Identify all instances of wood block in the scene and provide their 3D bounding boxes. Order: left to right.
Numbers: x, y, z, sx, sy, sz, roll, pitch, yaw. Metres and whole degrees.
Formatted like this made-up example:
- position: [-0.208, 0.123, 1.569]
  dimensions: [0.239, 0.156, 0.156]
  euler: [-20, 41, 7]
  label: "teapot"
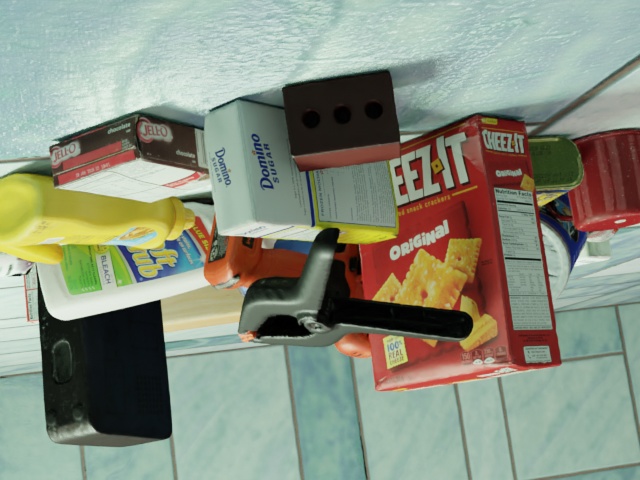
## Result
- position: [-0.115, 0.060, 1.386]
  dimensions: [0.206, 0.090, 0.091]
  euler: [-8, 170, 1]
  label: "wood block"

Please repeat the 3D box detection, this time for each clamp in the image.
- position: [0.010, 0.059, 0.879]
  dimensions: [0.164, 0.036, 0.210]
  euler: [30, 149, -25]
  label: "clamp"

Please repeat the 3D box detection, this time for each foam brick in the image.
- position: [0.017, -0.082, 0.753]
  dimensions: [0.078, 0.053, 0.051]
  euler: [-9, 170, 3]
  label: "foam brick"

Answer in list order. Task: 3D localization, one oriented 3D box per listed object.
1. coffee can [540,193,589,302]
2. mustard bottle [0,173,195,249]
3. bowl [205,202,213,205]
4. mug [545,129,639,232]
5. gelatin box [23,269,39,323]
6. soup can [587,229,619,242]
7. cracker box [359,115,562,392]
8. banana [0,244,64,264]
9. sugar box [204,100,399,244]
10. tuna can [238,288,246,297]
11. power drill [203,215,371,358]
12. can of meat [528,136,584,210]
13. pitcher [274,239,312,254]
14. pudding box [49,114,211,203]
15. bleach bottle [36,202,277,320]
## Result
- position: [0.223, 0.005, 1.130]
  dimensions: [0.103, 0.103, 0.140]
  euler: [-12, -168, 25]
  label: "coffee can"
- position: [-0.187, -0.022, 0.930]
  dimensions: [0.096, 0.058, 0.191]
  euler: [-14, 168, 43]
  label: "mustard bottle"
- position: [-0.113, 0.002, 1.147]
  dimensions: [0.162, 0.055, 0.162]
  euler: [-8, 171, -1]
  label: "bowl"
- position: [0.272, -0.053, 1.043]
  dimensions: [0.117, 0.081, 0.093]
  euler: [-15, 168, 34]
  label: "mug"
- position: [-0.304, 0.057, 1.263]
  dimensions: [0.089, 0.073, 0.030]
  euler: [-8, 171, 1]
  label: "gelatin box"
- position: [0.308, -0.034, 1.230]
  dimensions: [0.069, 0.068, 0.102]
  euler: [-12, 170, 24]
  label: "soup can"
- position: [0.111, 0.017, 0.930]
  dimensions: [0.071, 0.214, 0.164]
  euler: [3, 166, -41]
  label: "cracker box"
- position: [-0.314, -0.009, 0.920]
  dimensions: [0.197, 0.037, 0.070]
  euler: [5, 150, -26]
  label: "banana"
- position: [-0.011, -0.047, 0.819]
  dimensions: [0.048, 0.093, 0.175]
  euler: [-18, 166, 40]
  label: "sugar box"
- position: [-0.071, 0.029, 1.245]
  dimensions: [0.034, 0.086, 0.086]
  euler: [-13, 169, 20]
  label: "tuna can"
- position: [-0.007, 0.001, 0.993]
  dimensions: [0.187, 0.184, 0.057]
  euler: [20, 158, -26]
  label: "power drill"
- position: [0.186, -0.060, 1.011]
  dimensions: [0.102, 0.057, 0.084]
  euler: [-5, 168, -17]
  label: "can of meat"
- position: [0.074, 0.027, 1.224]
  dimensions: [0.243, 0.145, 0.149]
  euler: [-10, 137, 20]
  label: "pitcher"
- position: [-0.134, -0.060, 0.812]
  dimensions: [0.090, 0.039, 0.113]
  euler: [-13, 167, 31]
  label: "pudding box"
- position: [-0.149, 0.003, 1.049]
  dimensions: [0.251, 0.102, 0.068]
  euler: [-15, 169, 6]
  label: "bleach bottle"
